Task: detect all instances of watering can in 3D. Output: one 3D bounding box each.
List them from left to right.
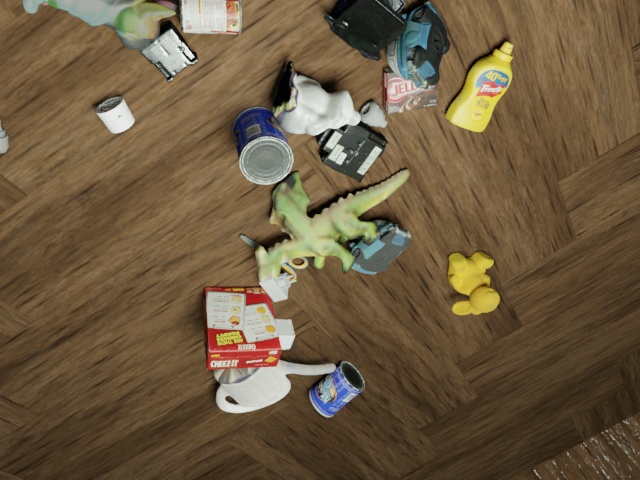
[{"bbox_3d":[-0.145,0.375,1.438,0.347,0.220,0.106,-26,37,4],"label":"watering can"}]

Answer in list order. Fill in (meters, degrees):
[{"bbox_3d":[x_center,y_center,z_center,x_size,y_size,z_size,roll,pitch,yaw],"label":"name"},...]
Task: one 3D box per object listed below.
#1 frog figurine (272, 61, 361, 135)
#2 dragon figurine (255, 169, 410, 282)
[{"bbox_3d":[-0.006,-0.256,1.002,0.158,0.120,0.140,17,35,-30],"label":"frog figurine"},{"bbox_3d":[0.004,-0.059,1.179,0.240,0.410,0.124,36,2,-27],"label":"dragon figurine"}]
